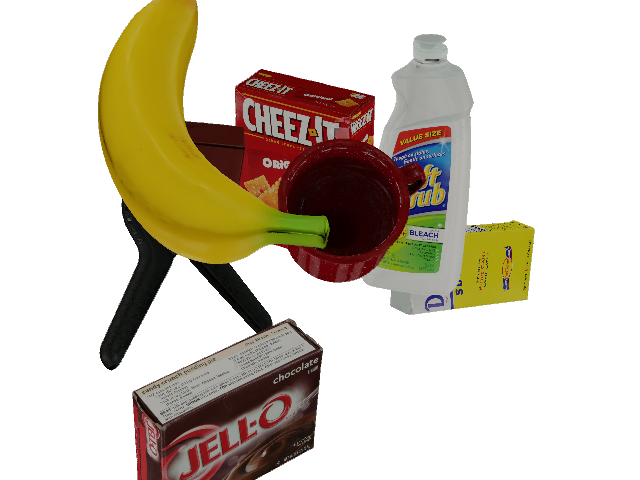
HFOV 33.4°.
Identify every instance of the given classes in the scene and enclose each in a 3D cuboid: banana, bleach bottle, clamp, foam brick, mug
[{"bbox_3d":[-0.062,-0.049,0.464,0.069,0.037,0.198,-11,45,-19],"label":"banana"},{"bbox_3d":[0.093,-0.073,1.025,0.103,0.251,0.068,8,28,16],"label":"bleach bottle"},{"bbox_3d":[-0.116,0.003,0.938,0.164,0.210,0.036,-1,0,-34],"label":"clamp"},{"bbox_3d":[-0.122,-0.093,1.155,0.078,0.051,0.053,5,30,-6],"label":"foam brick"},{"bbox_3d":[0.025,-0.023,0.784,0.117,0.093,0.081,-30,-13,-11],"label":"mug"}]

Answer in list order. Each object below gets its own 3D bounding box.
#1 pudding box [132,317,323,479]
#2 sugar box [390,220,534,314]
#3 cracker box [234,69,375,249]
[{"bbox_3d":[-0.054,0.107,0.632,0.113,0.090,0.039,-25,49,-31],"label":"pudding box"},{"bbox_3d":[0.167,0.031,1.247,0.175,0.093,0.048,-6,16,-32],"label":"sugar box"},{"bbox_3d":[-0.022,-0.089,1.330,0.164,0.214,0.072,17,36,24],"label":"cracker box"}]
